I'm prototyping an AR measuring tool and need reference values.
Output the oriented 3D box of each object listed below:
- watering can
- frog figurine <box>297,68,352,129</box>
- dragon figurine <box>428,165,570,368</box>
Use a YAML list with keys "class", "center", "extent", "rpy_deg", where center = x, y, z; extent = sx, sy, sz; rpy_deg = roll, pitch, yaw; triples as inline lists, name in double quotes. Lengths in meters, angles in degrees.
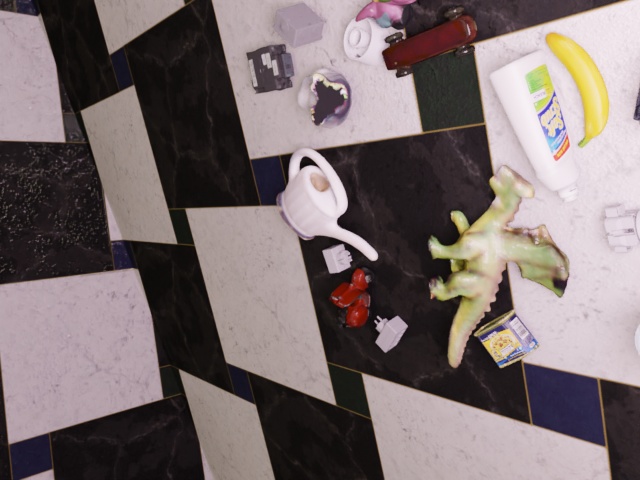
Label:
- class: "watering can"
  center: [0.004, -0.067, 1.325]
  extent: [0.220, 0.105, 0.350]
  rpy_deg: [-41, 74, 50]
- class: "frog figurine"
  center: [0.010, -0.337, 1.228]
  extent: [0.161, 0.123, 0.136]
  rpy_deg: [-118, 8, -73]
- class: "dragon figurine"
  center: [0.344, 0.062, 0.986]
  extent: [0.242, 0.123, 0.408]
  rpy_deg: [-1, 99, 40]
